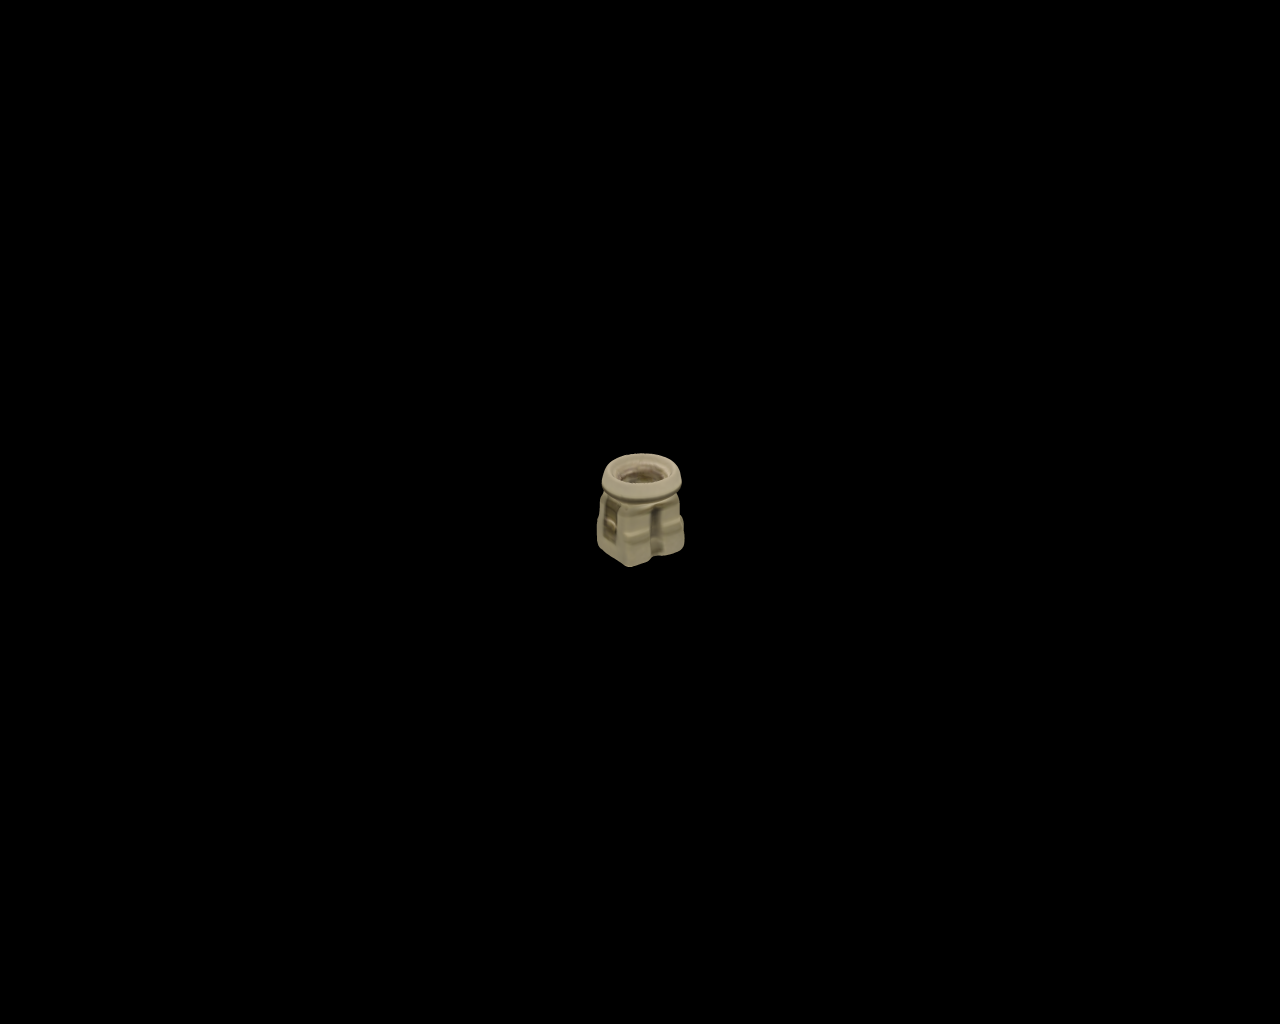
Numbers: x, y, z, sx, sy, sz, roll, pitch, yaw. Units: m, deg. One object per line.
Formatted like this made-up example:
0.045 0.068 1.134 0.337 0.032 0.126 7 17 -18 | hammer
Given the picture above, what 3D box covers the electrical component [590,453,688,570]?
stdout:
0.001 -0.003 0.650 0.066 0.055 0.048 -18 32 -31 | electrical component
